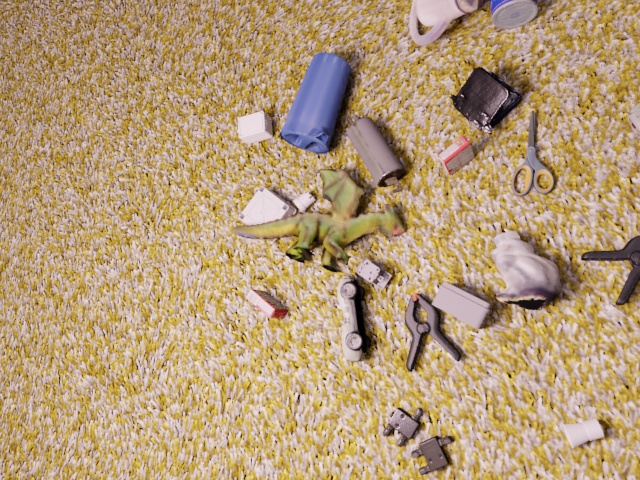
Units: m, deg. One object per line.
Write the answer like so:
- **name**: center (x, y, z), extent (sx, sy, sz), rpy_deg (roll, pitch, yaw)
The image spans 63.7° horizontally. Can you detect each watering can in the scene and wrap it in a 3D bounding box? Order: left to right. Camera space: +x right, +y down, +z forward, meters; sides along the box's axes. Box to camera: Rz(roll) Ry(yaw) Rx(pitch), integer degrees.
- **watering can**: center (0.316, -0.650, 1.262), extent (0.225, 0.103, 0.349), rpy_deg (9, 85, 58)

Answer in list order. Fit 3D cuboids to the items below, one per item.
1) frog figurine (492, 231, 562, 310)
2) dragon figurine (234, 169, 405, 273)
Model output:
- **frog figurine**: center (0.426, 0.053, 1.064), extent (0.137, 0.121, 0.162), rpy_deg (8, 69, -9)
- **dragon figurine**: center (0.004, -0.064, 1.264), extent (0.412, 0.120, 0.246), rpy_deg (18, 74, 16)
